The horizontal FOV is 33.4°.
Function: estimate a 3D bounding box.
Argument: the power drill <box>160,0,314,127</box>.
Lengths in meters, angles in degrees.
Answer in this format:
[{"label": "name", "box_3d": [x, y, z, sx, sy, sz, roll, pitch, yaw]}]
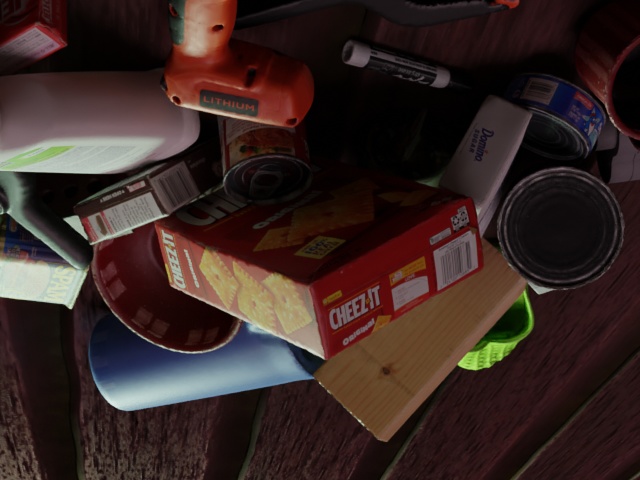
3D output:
[{"label": "power drill", "box_3d": [-0.039, -0.158, 0.687, 0.184, 0.057, 0.188, 14, 143, 9]}]

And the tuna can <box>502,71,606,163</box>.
[{"label": "tuna can", "box_3d": [0.188, -0.100, 0.878, 0.086, 0.033, 0.086, 26, 165, 8]}]

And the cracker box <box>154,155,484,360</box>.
[{"label": "cracker box", "box_3d": [-0.006, 0.001, 0.841, 0.163, 0.214, 0.072, -27, 119, -31]}]

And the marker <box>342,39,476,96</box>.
[{"label": "marker", "box_3d": [0.073, -0.136, 0.848, 0.120, 0.020, 0.020, 10, 146, -29]}]

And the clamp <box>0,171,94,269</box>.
[{"label": "clamp", "box_3d": [-0.269, -0.034, 0.866, 0.120, 0.039, 0.171, -10, 130, 15]}]

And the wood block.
[{"label": "wood block", "box_3d": [0.099, 0.088, 1.037, 0.206, 0.091, 0.090, -47, 166, -2]}]

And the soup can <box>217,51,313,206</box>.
[{"label": "soup can", "box_3d": [-0.044, -0.087, 0.822, 0.068, 0.102, 0.068, -6, 150, -3]}]

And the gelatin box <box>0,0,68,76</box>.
[{"label": "gelatin box", "box_3d": [-0.209, -0.147, 0.709, 0.089, 0.073, 0.030, -22, 147, 25]}]

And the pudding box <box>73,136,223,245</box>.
[{"label": "pudding box", "box_3d": [-0.133, -0.042, 0.876, 0.090, 0.039, 0.113, -19, -170, 33]}]

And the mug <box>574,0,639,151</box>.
[{"label": "mug", "box_3d": [0.245, -0.123, 0.809, 0.093, 0.081, 0.117, -14, 122, -3]}]

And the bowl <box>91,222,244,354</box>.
[{"label": "bowl", "box_3d": [-0.133, 0.027, 1.006, 0.162, 0.055, 0.162, 12, 125, 17]}]

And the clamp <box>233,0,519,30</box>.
[{"label": "clamp", "box_3d": [0.035, -0.184, 0.736, 0.209, 0.036, 0.165, 11, 147, -22]}]

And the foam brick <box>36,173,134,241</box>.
[{"label": "foam brick", "box_3d": [-0.207, -0.031, 0.933, 0.078, 0.053, 0.051, -13, 150, 9]}]

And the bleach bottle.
[{"label": "bleach bottle", "box_3d": [-0.185, -0.081, 0.725, 0.103, 0.068, 0.250, -21, 177, 22]}]

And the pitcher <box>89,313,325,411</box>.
[{"label": "pitcher", "box_3d": [-0.112, 0.105, 1.131, 0.243, 0.145, 0.149, -16, 126, 22]}]

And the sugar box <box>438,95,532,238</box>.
[{"label": "sugar box", "box_3d": [0.131, -0.046, 0.910, 0.048, 0.093, 0.176, 27, 165, 12]}]

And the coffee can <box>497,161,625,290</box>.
[{"label": "coffee can", "box_3d": [0.209, -0.016, 0.937, 0.103, 0.103, 0.140, -14, -177, 12]}]

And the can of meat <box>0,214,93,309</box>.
[{"label": "can of meat", "box_3d": [-0.266, 0.018, 1.003, 0.083, 0.057, 0.102, 9, 146, -21]}]
